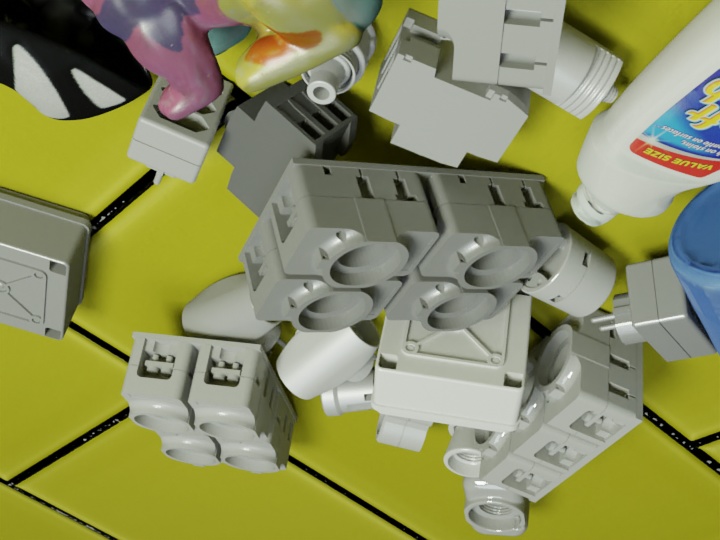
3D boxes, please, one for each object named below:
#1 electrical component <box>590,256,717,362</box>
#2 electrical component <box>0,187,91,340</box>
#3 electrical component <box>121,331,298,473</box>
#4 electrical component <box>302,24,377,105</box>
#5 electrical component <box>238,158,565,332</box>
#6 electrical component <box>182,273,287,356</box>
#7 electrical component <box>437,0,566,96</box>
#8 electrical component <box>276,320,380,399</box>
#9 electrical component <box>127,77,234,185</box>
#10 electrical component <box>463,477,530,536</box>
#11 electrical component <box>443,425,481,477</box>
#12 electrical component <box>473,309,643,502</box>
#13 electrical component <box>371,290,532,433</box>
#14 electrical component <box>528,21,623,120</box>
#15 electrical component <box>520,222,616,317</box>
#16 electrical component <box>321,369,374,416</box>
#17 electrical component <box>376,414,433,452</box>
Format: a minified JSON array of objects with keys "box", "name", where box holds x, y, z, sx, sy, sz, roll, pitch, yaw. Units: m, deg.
[{"box":[0.204,0.032,0.764,0.076,0.047,0.083,-13,152,28],"name":"electrical component"},{"box":[-0.277,-0.007,0.857,0.109,0.056,0.108,17,139,-5],"name":"electrical component"},{"box":[-0.124,0.121,0.921,0.105,0.060,0.186,5,155,9],"name":"electrical component"},{"box":[-0.017,-0.126,0.649,0.048,0.062,0.048,7,139,6],"name":"electrical component"},{"box":[0.028,-0.012,0.711,0.186,0.060,0.105,1,146,-27],"name":"electrical component"},{"box":[-0.091,0.045,0.877,0.077,0.043,0.079,-21,129,34],"name":"electrical component"},{"box":[0.076,-0.192,0.516,0.060,0.105,0.186,7,139,7],"name":"electrical component"},{"box":[-0.015,0.070,0.881,0.077,0.044,0.079,-39,145,22],"name":"electrical component"},{"box":[-0.124,-0.088,0.718,0.047,0.065,0.076,22,138,-10],"name":"electrical component"},{"box":[0.126,0.201,0.986,0.054,0.059,0.095,0,138,14],"name":"electrical component"},{"box":[0.098,0.145,0.932,0.045,0.055,0.045,8,139,7],"name":"electrical component"},{"box":[0.153,0.105,0.846,0.062,0.089,0.150,23,138,-12],"name":"electrical component"},{"box":[0.070,0.057,0.800,0.109,0.108,0.056,8,136,6],"name":"electrical component"},{"box":[0.117,-0.122,0.633,0.081,0.043,0.043,27,138,-16],"name":"electrical component"},{"box":[0.147,0.001,0.758,0.047,0.055,0.055,29,137,-23],"name":"electrical component"},{"box":[-0.007,0.104,0.927,0.046,0.040,0.040,-6,136,13],"name":"electrical component"},{"box":[0.063,0.105,0.898,0.074,0.052,0.138,14,139,-2],"name":"electrical component"}]
